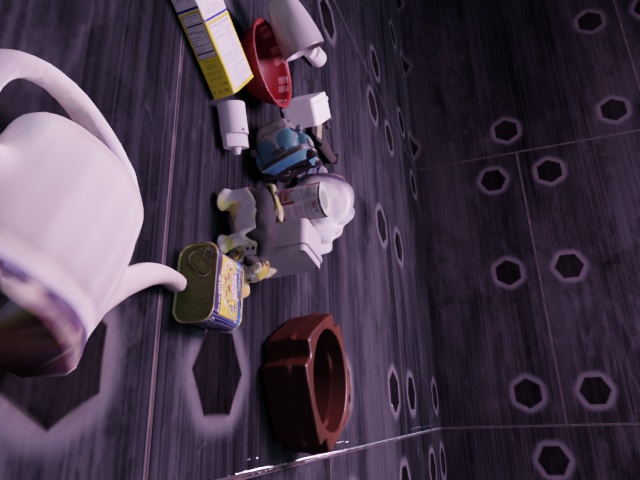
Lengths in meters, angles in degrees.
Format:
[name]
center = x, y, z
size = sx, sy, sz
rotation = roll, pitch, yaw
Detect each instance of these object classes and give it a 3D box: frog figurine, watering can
[frog figurine]
center = 0.003, -0.053, 1.054
size = 0.137, 0.122, 0.161
rotation = 14, 74, -34
[watering can]
center = -0.206, 0.014, 0.449
size = 0.339, 0.104, 0.230
rotation = 75, 18, -47
